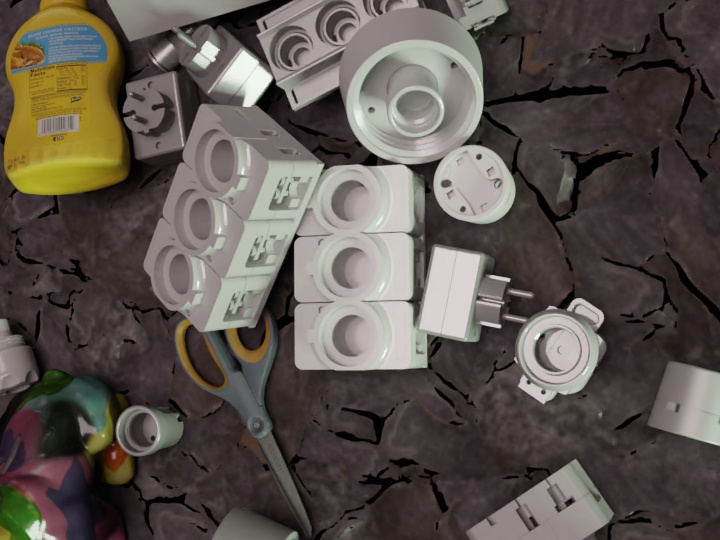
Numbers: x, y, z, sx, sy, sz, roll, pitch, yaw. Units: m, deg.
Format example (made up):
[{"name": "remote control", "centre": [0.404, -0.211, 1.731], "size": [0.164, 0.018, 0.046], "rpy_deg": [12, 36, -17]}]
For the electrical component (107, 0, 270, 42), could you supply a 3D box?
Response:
[{"name": "electrical component", "centre": [-0.114, -0.259, 0.829], "size": [0.186, 0.060, 0.105], "rpy_deg": [-11, 127, 20]}]

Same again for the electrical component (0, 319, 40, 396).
[{"name": "electrical component", "centre": [-0.301, 0.073, 0.915], "size": [0.043, 0.043, 0.062], "rpy_deg": [-24, 78, 15]}]

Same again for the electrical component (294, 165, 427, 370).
[{"name": "electrical component", "centre": [0.000, 0.000, 0.814], "size": [0.089, 0.062, 0.150], "rpy_deg": [-2, 85, 18]}]

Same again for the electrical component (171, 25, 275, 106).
[{"name": "electrical component", "centre": [-0.115, -0.166, 0.844], "size": [0.047, 0.077, 0.065], "rpy_deg": [-51, 35, 8]}]

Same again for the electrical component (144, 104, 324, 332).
[{"name": "electrical component", "centre": [-0.102, -0.039, 0.813], "size": [0.089, 0.062, 0.150], "rpy_deg": [43, 121, 33]}]

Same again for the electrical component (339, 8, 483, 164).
[{"name": "electrical component", "centre": [0.039, -0.128, 0.783], "size": [0.108, 0.060, 0.108], "rpy_deg": [-1, 125, -1]}]

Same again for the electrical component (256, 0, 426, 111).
[{"name": "electrical component", "centre": [-0.008, -0.182, 0.830], "size": [0.121, 0.063, 0.078], "rpy_deg": [-25, 79, 14]}]

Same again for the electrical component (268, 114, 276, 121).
[{"name": "electrical component", "centre": [-0.094, -0.106, 0.865], "size": [0.046, 0.040, 0.040], "rpy_deg": [4, 87, 23]}]

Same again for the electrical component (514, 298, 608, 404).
[{"name": "electrical component", "centre": [0.142, 0.057, 0.767], "size": [0.058, 0.057, 0.078], "rpy_deg": [35, 97, 17]}]

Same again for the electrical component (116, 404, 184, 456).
[{"name": "electrical component", "centre": [-0.168, 0.128, 0.867], "size": [0.040, 0.046, 0.040], "rpy_deg": [-1, 86, 18]}]

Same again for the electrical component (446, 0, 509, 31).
[{"name": "electrical component", "centre": [0.081, -0.212, 0.802], "size": [0.042, 0.081, 0.063], "rpy_deg": [-21, 102, 15]}]

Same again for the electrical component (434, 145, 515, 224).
[{"name": "electrical component", "centre": [0.087, -0.061, 0.799], "size": [0.055, 0.047, 0.055], "rpy_deg": [-1, 85, 18]}]

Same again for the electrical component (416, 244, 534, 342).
[{"name": "electrical component", "centre": [0.089, 0.021, 0.792], "size": [0.077, 0.047, 0.065], "rpy_deg": [11, 89, 18]}]

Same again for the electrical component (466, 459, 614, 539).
[{"name": "electrical component", "centre": [0.131, 0.184, 0.765], "size": [0.089, 0.050, 0.055], "rpy_deg": [-37, 76, 12]}]

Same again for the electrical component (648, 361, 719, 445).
[{"name": "electrical component", "centre": [0.231, 0.091, 0.739], "size": [0.055, 0.055, 0.047], "rpy_deg": [14, 87, 18]}]

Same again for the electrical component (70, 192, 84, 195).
[{"name": "electrical component", "centre": [-0.260, -0.083, 0.918], "size": [0.061, 0.035, 0.035], "rpy_deg": [7, 88, 20]}]

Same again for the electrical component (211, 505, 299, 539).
[{"name": "electrical component", "centre": [-0.080, 0.237, 0.802], "size": [0.060, 0.108, 0.108], "rpy_deg": [16, 91, 12]}]

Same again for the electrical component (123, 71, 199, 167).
[{"name": "electrical component", "centre": [-0.166, -0.125, 0.869], "size": [0.047, 0.077, 0.065], "rpy_deg": [-11, 83, 17]}]
